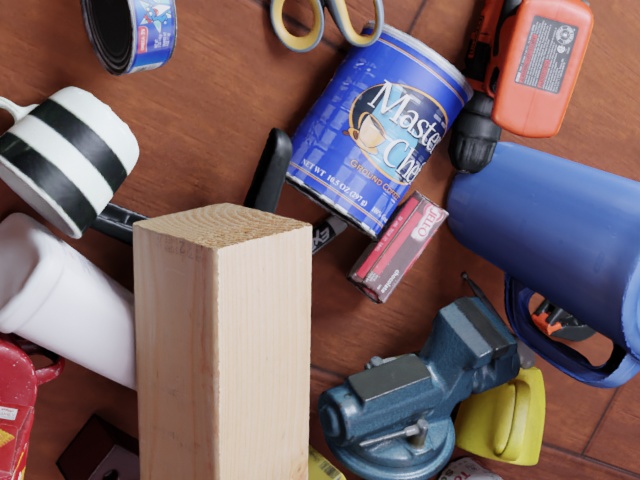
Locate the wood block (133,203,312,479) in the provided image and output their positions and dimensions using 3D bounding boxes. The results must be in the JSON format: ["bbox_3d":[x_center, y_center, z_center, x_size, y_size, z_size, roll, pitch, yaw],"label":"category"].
[{"bbox_3d":[-0.068,0.087,0.746,0.090,0.090,0.206,-16,113,-46],"label":"wood block"}]

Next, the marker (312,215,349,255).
[{"bbox_3d":[-0.006,0.001,0.904,0.121,0.020,0.020,-37,126,-15],"label":"marker"}]

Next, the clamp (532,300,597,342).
[{"bbox_3d":[0.300,0.066,1.124,0.171,0.039,0.120,-28,118,-14],"label":"clamp"}]

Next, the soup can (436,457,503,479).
[{"bbox_3d":[0.170,0.273,1.084,0.068,0.102,0.068,-13,116,-29],"label":"soup can"}]

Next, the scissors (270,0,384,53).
[{"bbox_3d":[-0.023,-0.227,0.790,0.096,0.016,0.201,-26,101,26],"label":"scissors"}]

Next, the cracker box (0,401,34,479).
[{"bbox_3d":[-0.286,0.196,0.700,0.164,0.072,0.214,11,121,-9],"label":"cracker box"}]

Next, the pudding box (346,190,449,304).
[{"bbox_3d":[0.063,0.008,0.898,0.039,0.113,0.090,37,87,0],"label":"pudding box"}]

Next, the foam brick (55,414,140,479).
[{"bbox_3d":[-0.162,0.187,0.858,0.053,0.051,0.078,-52,128,-4],"label":"foam brick"}]

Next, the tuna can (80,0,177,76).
[{"bbox_3d":[-0.129,-0.155,0.713,0.033,0.086,0.086,-16,118,-29],"label":"tuna can"}]

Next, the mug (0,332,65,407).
[{"bbox_3d":[-0.237,0.092,0.748,0.117,0.082,0.093,-5,112,-32],"label":"mug"}]

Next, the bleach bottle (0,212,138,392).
[{"bbox_3d":[-0.137,0.077,0.795,0.068,0.103,0.250,-50,128,1],"label":"bleach bottle"}]

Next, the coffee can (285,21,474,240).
[{"bbox_3d":[0.040,-0.086,0.845,0.102,0.103,0.140,35,89,-38],"label":"coffee can"}]

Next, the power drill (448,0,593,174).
[{"bbox_3d":[0.151,-0.131,0.855,0.057,0.187,0.184,12,102,-6],"label":"power drill"}]

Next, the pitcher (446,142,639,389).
[{"bbox_3d":[0.215,0.007,0.911,0.149,0.243,0.145,-27,122,-22],"label":"pitcher"}]

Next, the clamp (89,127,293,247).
[{"bbox_3d":[-0.082,0.015,0.831,0.164,0.036,0.210,-13,132,3],"label":"clamp"}]
